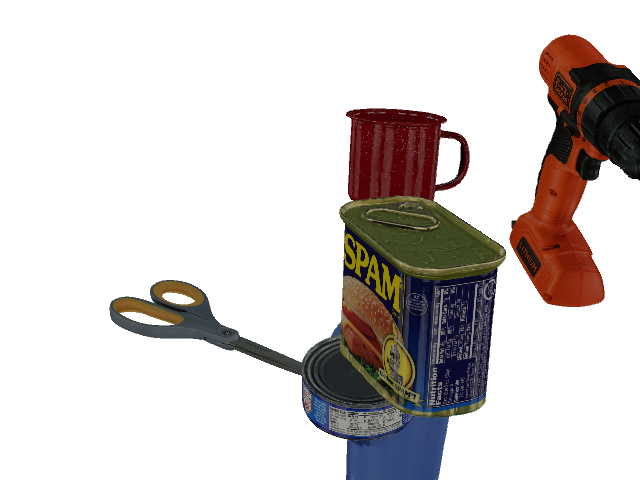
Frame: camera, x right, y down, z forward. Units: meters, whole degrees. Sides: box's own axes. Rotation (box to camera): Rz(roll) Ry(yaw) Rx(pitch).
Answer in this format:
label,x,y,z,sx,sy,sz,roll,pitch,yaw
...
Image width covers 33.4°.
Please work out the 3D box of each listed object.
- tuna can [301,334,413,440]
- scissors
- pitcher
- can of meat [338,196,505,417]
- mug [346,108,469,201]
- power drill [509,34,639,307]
label,x,y,z,sx,sy,sz,roll,pitch,yaw
tuna can,0.029,0.105,0.769,0.086,0.034,0.086,0,31,0
scissors,-0.081,0.073,0.921,0.202,0.016,0.096,12,27,10
pitcher,0.083,0.183,1.233,0.149,0.243,0.145,6,15,6
can of meat,0.048,0.033,0.554,0.057,0.084,0.102,-7,23,-21
mug,0.080,-0.075,0.992,0.117,0.081,0.093,3,14,-2
power drill,0.206,-0.044,0.824,0.057,0.188,0.184,1,34,-10
